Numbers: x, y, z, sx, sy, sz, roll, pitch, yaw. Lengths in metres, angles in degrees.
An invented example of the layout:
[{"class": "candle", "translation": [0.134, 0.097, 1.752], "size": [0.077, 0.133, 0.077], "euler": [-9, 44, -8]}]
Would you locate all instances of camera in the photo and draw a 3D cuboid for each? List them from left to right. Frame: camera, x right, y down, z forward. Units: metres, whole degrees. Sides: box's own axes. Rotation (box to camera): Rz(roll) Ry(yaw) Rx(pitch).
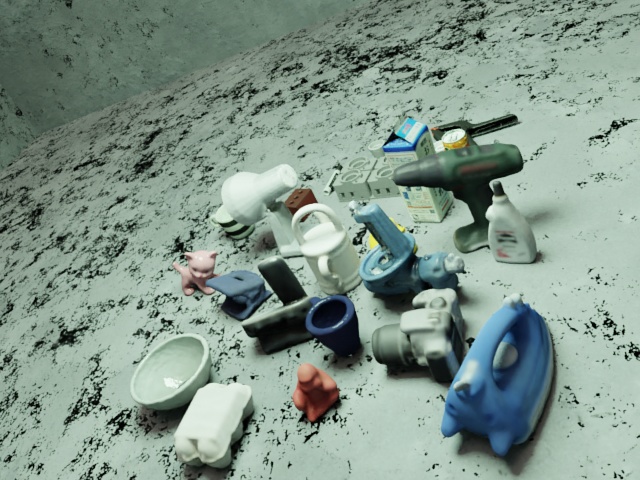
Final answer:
[{"class": "camera", "translation": [0.156, 0.148, 0.930], "size": [0.136, 0.101, 0.143], "euler": [-10, 37, 25]}]

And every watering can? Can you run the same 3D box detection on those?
[{"class": "watering can", "translation": [0.008, 0.005, 1.146], "size": [0.101, 0.194, 0.172], "euler": [-30, 33, -4]}]

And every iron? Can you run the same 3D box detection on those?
[{"class": "iron", "translation": [0.255, 0.160, 0.806], "size": [0.118, 0.142, 0.259], "euler": [6, 45, 40]}]

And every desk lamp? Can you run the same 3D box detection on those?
[{"class": "desk lamp", "translation": [-0.095, -0.072, 1.307], "size": [0.202, 0.214, 0.118], "euler": [-7, 38, 29]}]

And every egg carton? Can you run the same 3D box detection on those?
[{"class": "egg carton", "translation": [-0.177, 0.311, 0.971], "size": [0.107, 0.070, 0.150], "euler": [-8, 37, 27]}]

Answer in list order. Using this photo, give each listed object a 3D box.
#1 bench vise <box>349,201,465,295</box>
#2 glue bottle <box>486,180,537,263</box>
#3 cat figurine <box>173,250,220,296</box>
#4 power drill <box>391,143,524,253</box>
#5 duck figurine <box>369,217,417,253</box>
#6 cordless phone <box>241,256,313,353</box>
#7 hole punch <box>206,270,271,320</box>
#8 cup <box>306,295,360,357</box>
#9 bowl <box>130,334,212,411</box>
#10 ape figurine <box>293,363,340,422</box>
[{"class": "bench vise", "translation": [0.147, 0.012, 1.014], "size": [0.206, 0.220, 0.121], "euler": [-10, 37, 24]}, {"class": "glue bottle", "translation": [0.323, -0.032, 0.994], "size": [0.077, 0.173, 0.037], "euler": [-1, 41, 35]}, {"class": "cat figurine", "translation": [-0.288, 0.067, 1.342], "size": [0.127, 0.118, 0.067], "euler": [-7, 38, 29]}, {"class": "power drill", "translation": [0.269, -0.082, 1.067], "size": [0.229, 0.209, 0.075], "euler": [-20, 34, 11]}, {"class": "duck figurine", "translation": [0.140, -0.009, 1.173], "size": [0.104, 0.086, 0.078], "euler": [10, 48, 43]}, {"class": "cordless phone", "translation": [-0.093, 0.112, 1.079], "size": [0.147, 0.185, 0.094], "euler": [-23, 33, 6]}, {"class": "hole punch", "translation": [-0.177, 0.102, 1.239], "size": [0.108, 0.091, 0.101], "euler": [15, 52, 46]}, {"class": "cup", "translation": [0.026, 0.155, 1.018], "size": [0.092, 0.095, 0.117], "euler": [-35, 34, -12]}, {"class": "bowl", "translation": [-0.272, 0.264, 1.098], "size": [0.167, 0.075, 0.167], "euler": [-19, 34, 13]}, {"class": "ape figurine", "translation": [-0.012, 0.238, 0.933], "size": [0.077, 0.092, 0.076], "euler": [-13, 36, 21]}]
